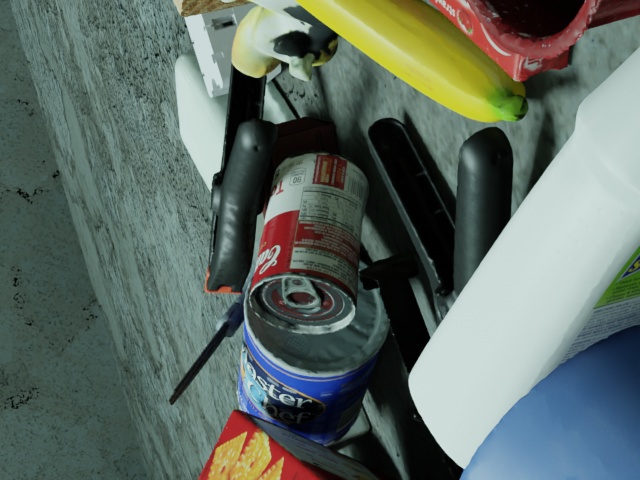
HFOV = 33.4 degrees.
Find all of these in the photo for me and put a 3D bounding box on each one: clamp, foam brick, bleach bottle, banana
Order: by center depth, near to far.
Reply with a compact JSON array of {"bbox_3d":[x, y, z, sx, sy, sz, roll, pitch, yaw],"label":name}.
[{"bbox_3d":[0.113,-0.001,0.396,0.068,0.102,0.251,57,150,25],"label":"bleach bottle"},{"bbox_3d":[0.031,-0.112,0.521,0.198,0.037,0.069,38,177,22],"label":"banana"},{"bbox_3d":[0.084,0.030,0.569,0.165,0.036,0.210,-171,63,-78],"label":"clamp"},{"bbox_3d":[-0.055,-0.042,0.726,0.120,0.039,0.172,-88,12,-49],"label":"clamp"},{"bbox_3d":[-0.015,-0.045,0.775,0.051,0.053,0.078,-154,50,-66],"label":"foam brick"}]

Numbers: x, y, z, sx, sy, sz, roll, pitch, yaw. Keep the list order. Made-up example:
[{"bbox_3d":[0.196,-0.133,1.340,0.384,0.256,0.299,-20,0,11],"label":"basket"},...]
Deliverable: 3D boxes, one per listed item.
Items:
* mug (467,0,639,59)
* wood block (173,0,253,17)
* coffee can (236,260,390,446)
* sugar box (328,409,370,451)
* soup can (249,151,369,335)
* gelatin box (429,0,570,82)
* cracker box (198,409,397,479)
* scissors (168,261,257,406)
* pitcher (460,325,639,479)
[{"bbox_3d":[0.091,-0.111,0.350,0.117,0.081,0.093,154,98,-72],"label":"mug"},{"bbox_3d":[-0.083,-0.263,0.709,0.091,0.090,0.206,110,140,-62],"label":"wood block"},{"bbox_3d":[-0.009,0.084,0.796,0.140,0.102,0.103,101,147,-57],"label":"coffee can"},{"bbox_3d":[-0.012,0.151,0.962,0.176,0.048,0.093,117,133,-67],"label":"sugar box"},{"bbox_3d":[-0.005,0.001,0.696,0.068,0.068,0.102,100,179,-56],"label":"soup can"},{"bbox_3d":[0.077,-0.123,0.464,0.073,0.030,0.089,89,156,-43],"label":"gelatin box"},{"bbox_3d":[0.025,0.194,0.704,0.072,0.164,0.214,-63,20,-5],"label":"cracker box"},{"bbox_3d":[-0.057,0.043,0.794,0.096,0.016,0.201,-64,-6,22],"label":"scissors"},{"bbox_3d":[0.162,0.136,0.330,0.243,0.145,0.149,49,165,44],"label":"pitcher"}]
